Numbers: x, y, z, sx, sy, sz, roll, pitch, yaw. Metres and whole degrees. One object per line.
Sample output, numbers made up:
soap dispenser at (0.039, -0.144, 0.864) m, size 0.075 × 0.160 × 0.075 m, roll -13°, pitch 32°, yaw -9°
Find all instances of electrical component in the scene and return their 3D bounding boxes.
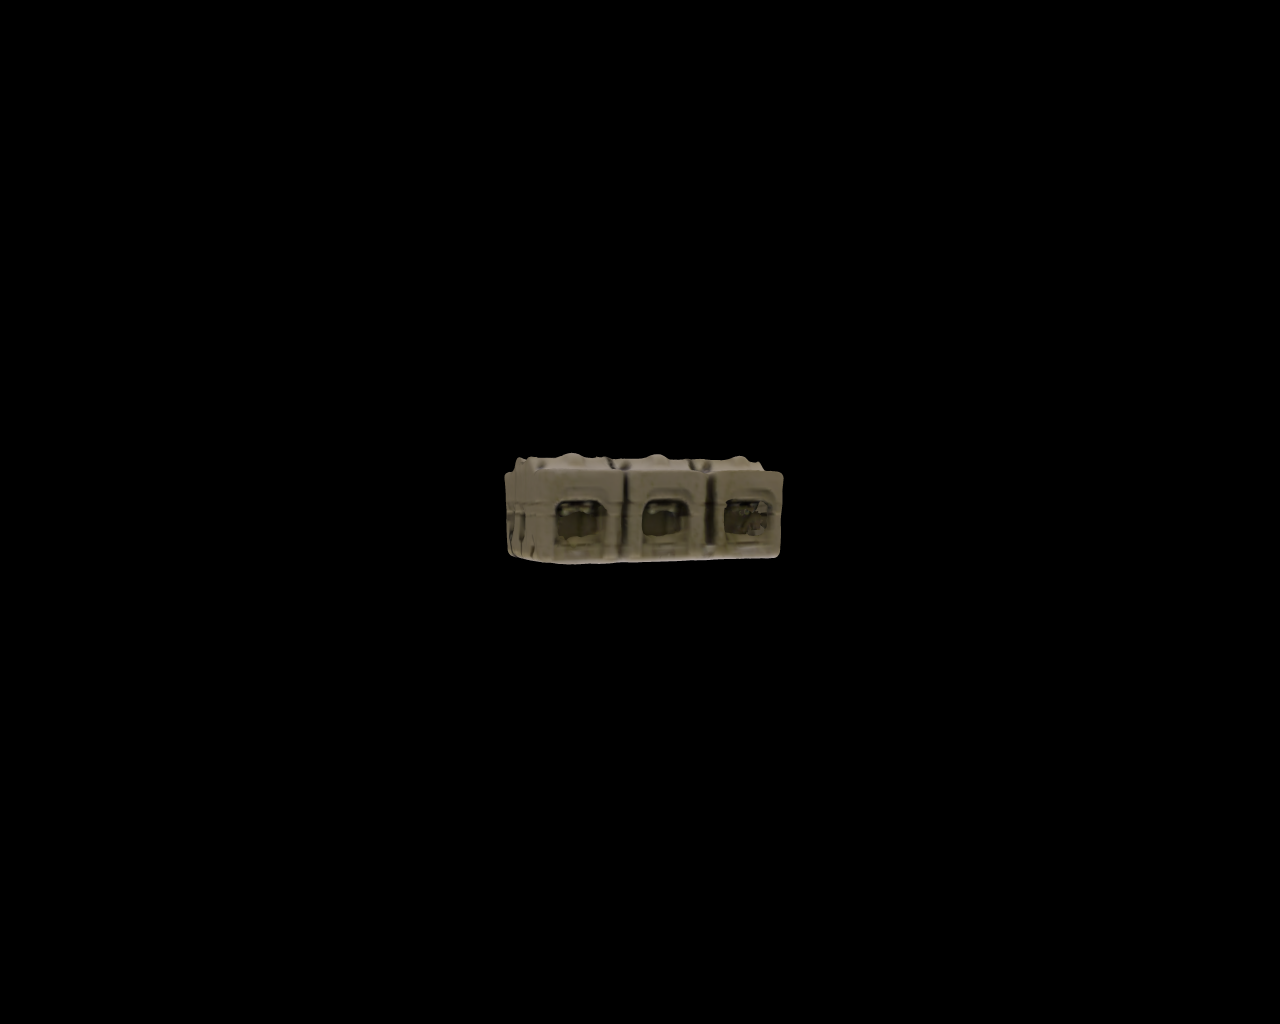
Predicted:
electrical component at (0.001, -0.003, 0.650) m, size 0.150 × 0.061 × 0.089 m, roll 0°, pitch 0°, yaw -21°
